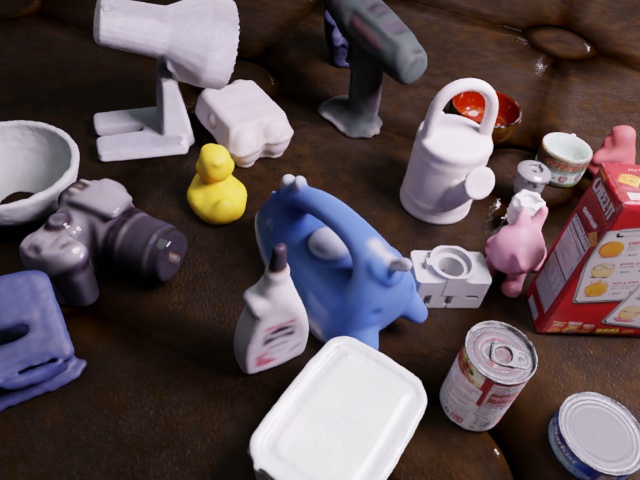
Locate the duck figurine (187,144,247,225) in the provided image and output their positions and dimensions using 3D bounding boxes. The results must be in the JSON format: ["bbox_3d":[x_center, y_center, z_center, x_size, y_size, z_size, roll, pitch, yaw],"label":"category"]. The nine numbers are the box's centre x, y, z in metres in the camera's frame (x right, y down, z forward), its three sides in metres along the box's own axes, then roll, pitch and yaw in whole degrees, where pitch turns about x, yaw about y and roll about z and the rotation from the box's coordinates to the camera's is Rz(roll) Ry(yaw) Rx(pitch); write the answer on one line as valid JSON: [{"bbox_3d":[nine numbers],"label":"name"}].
[{"bbox_3d":[-0.133,-0.079,0.737,0.078,0.086,0.104,-10,49,-17],"label":"duck figurine"}]

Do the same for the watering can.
[{"bbox_3d":[0.176,-0.116,0.743,0.101,0.194,0.172,-21,53,-25],"label":"watering can"}]

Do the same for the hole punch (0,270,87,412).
[{"bbox_3d":[-0.294,0.095,0.545,0.109,0.091,0.101,-21,53,-25],"label":"hole punch"}]

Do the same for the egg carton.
[{"bbox_3d":[-0.115,-0.175,0.841,0.107,0.069,0.150,-24,54,-27],"label":"egg carton"}]

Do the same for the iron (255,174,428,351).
[{"bbox_3d":[0.006,0.002,0.643,0.119,0.141,0.257,-29,57,-30],"label":"iron"}]

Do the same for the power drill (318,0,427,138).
[{"bbox_3d":[0.055,-0.271,0.861,0.076,0.208,0.229,-30,57,-31],"label":"power drill"}]

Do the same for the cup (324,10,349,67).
[{"bbox_3d":[0.044,-0.349,1.012,0.091,0.095,0.118,19,47,10],"label":"cup"}]

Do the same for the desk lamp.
[{"bbox_3d":[-0.213,-0.224,0.773,0.203,0.213,0.117,-11,49,-18],"label":"desk lamp"}]

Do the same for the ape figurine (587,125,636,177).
[{"bbox_3d":[0.448,-0.135,0.871,0.078,0.092,0.076,-13,50,-19],"label":"ape figurine"}]

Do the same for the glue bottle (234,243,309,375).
[{"bbox_3d":[-0.045,0.064,0.555,0.078,0.173,0.037,-21,53,-25],"label":"glue bottle"}]

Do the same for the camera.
[{"bbox_3d":[-0.230,0.001,0.637,0.136,0.101,0.143,20,47,11],"label":"camera"}]

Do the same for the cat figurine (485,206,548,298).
[{"bbox_3d":[0.242,0.006,0.691,0.067,0.118,0.128,33,51,22],"label":"cat figurine"}]

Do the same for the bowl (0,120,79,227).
[{"bbox_3d":[-0.375,-0.070,0.700,0.167,0.075,0.167,4,46,-4],"label":"bowl"}]
